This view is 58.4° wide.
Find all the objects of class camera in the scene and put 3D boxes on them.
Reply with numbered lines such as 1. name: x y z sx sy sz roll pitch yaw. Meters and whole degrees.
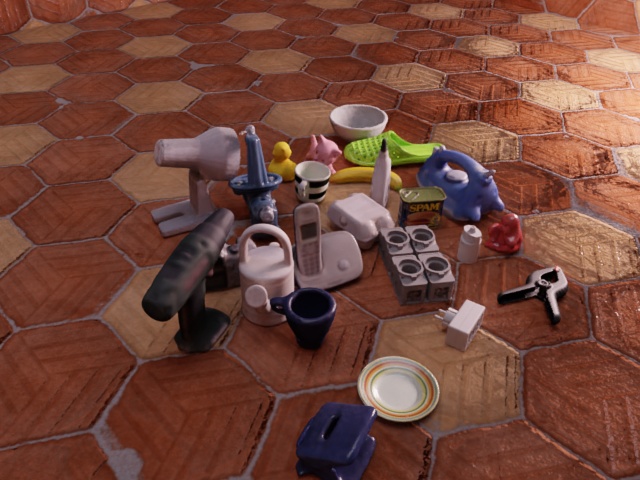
1. camera: -0.202 0.022 1.156 0.143 0.101 0.136 -10 39 -14

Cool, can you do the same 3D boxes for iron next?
1. iron: 0.319 -0.153 1.365 0.119 0.141 0.257 -21 42 -26

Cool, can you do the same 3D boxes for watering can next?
1. watering can: -0.095 0.059 1.032 0.101 0.194 0.172 -9 38 -12

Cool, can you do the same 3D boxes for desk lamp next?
1. desk lamp: -0.278 -0.138 1.272 0.204 0.214 0.117 -19 42 -25

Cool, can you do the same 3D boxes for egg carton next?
1. egg carton: 0.088 -0.045 1.278 0.107 0.069 0.149 -24 44 -29

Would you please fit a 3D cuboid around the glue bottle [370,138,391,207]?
1. glue bottle: 0.146 -0.159 1.344 0.037 0.173 0.078 12 39 14

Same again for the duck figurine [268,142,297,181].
1. duck figurine: -0.096 -0.208 1.474 0.077 0.086 0.104 -10 39 -14

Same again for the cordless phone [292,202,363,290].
1. cordless phone: 0.010 0.004 1.115 0.148 0.185 0.094 -17 41 -22

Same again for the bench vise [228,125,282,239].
1. bench vise: -0.125 -0.128 1.257 0.122 0.220 0.206 -22 43 -27

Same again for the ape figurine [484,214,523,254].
1. ape figurine: 0.401 -0.017 1.229 0.076 0.092 0.077 -2 37 -3

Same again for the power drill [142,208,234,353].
1. power drill: -0.211 0.081 0.988 0.075 0.208 0.230 15 39 18

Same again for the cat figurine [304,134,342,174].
1. cat figurine: 0.006 -0.225 1.473 0.067 0.118 0.127 -15 40 -20

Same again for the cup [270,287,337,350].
1. cup: -0.031 0.143 1.005 0.117 0.095 0.092 8 38 9

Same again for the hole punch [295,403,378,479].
1. hole punch: 0.022 0.286 0.821 0.100 0.091 0.109 17 40 20

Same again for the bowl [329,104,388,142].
1. bowl: 0.109 -0.323 1.640 0.167 0.075 0.167 1 37 0
